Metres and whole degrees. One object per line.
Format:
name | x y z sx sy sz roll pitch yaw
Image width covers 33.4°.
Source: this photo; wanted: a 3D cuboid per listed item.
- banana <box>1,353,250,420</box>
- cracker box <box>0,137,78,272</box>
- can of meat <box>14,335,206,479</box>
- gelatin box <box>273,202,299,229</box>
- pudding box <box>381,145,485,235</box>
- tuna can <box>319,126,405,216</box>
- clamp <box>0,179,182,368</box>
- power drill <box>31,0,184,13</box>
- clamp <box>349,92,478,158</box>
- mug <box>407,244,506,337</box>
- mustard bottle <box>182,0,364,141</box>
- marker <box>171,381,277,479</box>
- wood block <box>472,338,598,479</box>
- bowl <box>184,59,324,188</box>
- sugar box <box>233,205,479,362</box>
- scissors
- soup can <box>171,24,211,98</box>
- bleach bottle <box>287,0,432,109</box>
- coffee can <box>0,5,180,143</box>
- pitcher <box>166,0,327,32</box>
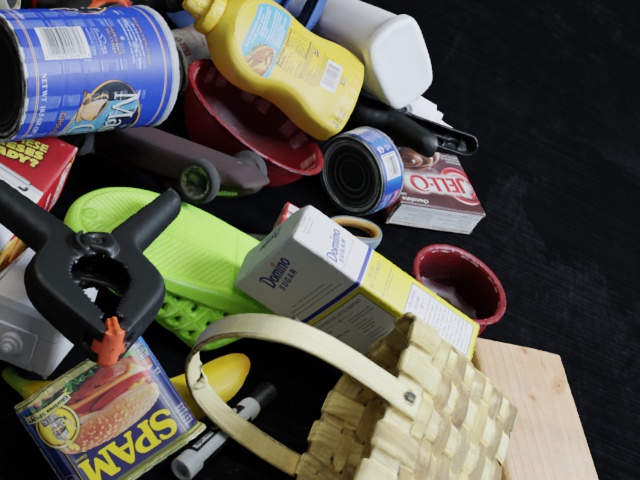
banana | -0.132 0.115 0.798 0.197 0.037 0.070 2 50 -31
cracker box | -0.306 -0.028 0.813 0.164 0.072 0.213 27 38 -6
can of meat | -0.143 0.121 0.724 0.102 0.057 0.084 -33 92 -14
gelatin box | -0.006 0.001 0.949 0.073 0.030 0.089 29 9 -4
pudding box | 0.109 -0.054 1.129 0.113 0.039 0.090 5 45 -29
tuna can | 0.040 -0.068 1.063 0.033 0.086 0.086 -24 63 -44
clamp | -0.152 0.011 0.752 0.164 0.036 0.210 1 33 -29
power drill | -0.211 -0.202 1.018 0.184 0.057 0.187 -2 38 14
clamp | 0.089 -0.128 1.165 0.172 0.039 0.120 33 15 34
mug | 0.097 0.061 0.965 0.117 0.082 0.093 16 41 -18
mustard bottle | -0.050 -0.183 1.043 0.191 0.058 0.096 31 63 -22
marker | -0.070 0.144 0.821 0.020 0.020 0.120 40 40 11
wood block | 0.159 0.191 0.860 0.090 0.091 0.206 14 42 -20
bowl | -0.075 -0.101 1.029 0.162 0.055 0.162 34 23 -17
sugar box | 0.029 0.051 0.845 0.176 0.094 0.048 38 48 -14
scissors | -0.013 0.016 0.996 0.201 0.016 0.096 -10 54 -39
soup can | -0.128 -0.187 1.097 0.068 0.069 0.102 45 41 16
bleach bottle | 0.018 -0.235 1.187 0.068 0.102 0.251 -38 44 -12
coffee can | -0.199 -0.136 0.860 0.140 0.103 0.103 -13 56 -41
pitcher | -0.055 -0.317 1.142 0.149 0.243 0.145 20 39 -23
